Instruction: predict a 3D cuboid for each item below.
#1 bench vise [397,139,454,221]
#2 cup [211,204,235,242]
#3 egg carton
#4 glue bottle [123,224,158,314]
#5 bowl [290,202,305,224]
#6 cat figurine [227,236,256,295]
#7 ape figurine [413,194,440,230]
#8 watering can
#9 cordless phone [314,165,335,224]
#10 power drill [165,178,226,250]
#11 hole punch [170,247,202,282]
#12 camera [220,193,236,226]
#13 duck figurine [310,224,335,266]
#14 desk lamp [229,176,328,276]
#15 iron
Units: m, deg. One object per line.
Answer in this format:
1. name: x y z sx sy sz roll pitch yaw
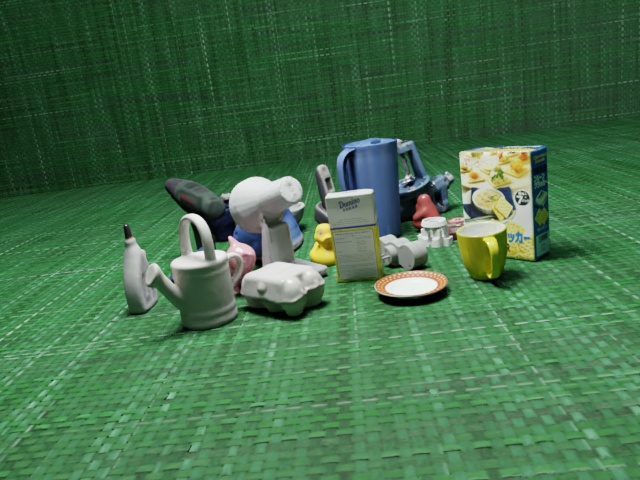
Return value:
1. bench vise: 0.264 -0.175 1.570 0.208 0.220 0.121 -20 19 -39
2. cup: -0.258 -0.047 1.597 0.117 0.095 0.092 -5 15 10
3. egg carton: -0.069 0.087 1.037 0.149 0.069 0.107 5 19 40
4. glue bottle: -0.358 0.052 1.115 0.037 0.173 0.078 -5 15 9
5. bowl: -0.120 -0.054 1.597 0.167 0.075 0.167 -7 15 2
6. cat figurine: -0.162 0.044 1.154 0.067 0.118 0.127 -11 15 -11
7. ape figurine: 0.262 -0.070 1.422 0.078 0.092 0.076 -14 16 -24
8. watering can: -0.213 0.052 0.997 0.100 0.194 0.173 1 17 29
9. cordless phone: 0.038 -0.115 1.525 0.094 0.185 0.148 -2 16 22
10. power drill: -0.296 -0.041 1.368 0.076 0.208 0.228 -19 19 -37
11. hole punch: -0.260 0.063 1.186 0.101 0.091 0.108 -11 15 -13
12. camera: -0.284 -0.085 1.746 0.143 0.101 0.136 -14 16 -22
13. duck figurine: 0.012 0.005 1.279 0.077 0.086 0.104 -11 15 -12
14. desk lamp: -0.089 -0.030 1.207 0.118 0.214 0.202 -19 18 -37
15. iron: -0.120 -0.038 1.400 0.118 0.141 0.259 0 16 28
